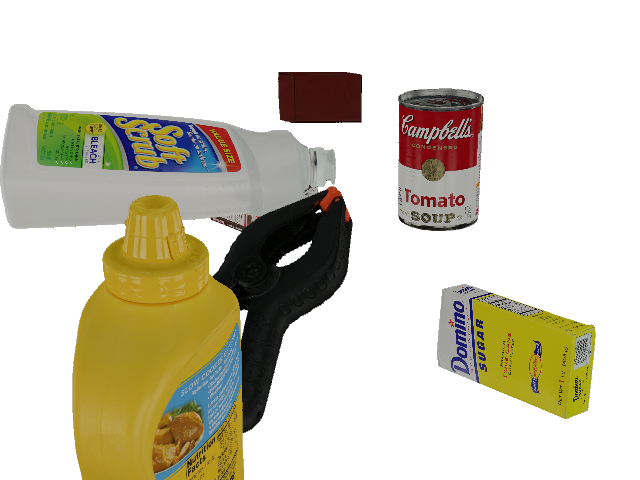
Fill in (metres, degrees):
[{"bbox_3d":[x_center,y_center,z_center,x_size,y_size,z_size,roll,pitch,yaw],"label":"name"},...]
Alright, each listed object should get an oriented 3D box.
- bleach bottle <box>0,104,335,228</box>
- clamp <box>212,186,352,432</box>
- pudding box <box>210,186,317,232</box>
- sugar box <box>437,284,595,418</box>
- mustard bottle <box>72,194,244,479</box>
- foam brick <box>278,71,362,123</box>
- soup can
[{"bbox_3d":[-0.115,-0.060,0.833,0.250,0.068,0.102,-2,45,-7],"label":"bleach bottle"},{"bbox_3d":[-0.033,0.038,0.646,0.120,0.171,0.039,38,-18,34],"label":"clamp"},{"bbox_3d":[-0.070,-0.050,1.315,0.090,0.039,0.113,20,40,30],"label":"pudding box"},{"bbox_3d":[0.200,0.113,1.120,0.048,0.093,0.177,-11,19,-42],"label":"sugar box"},{"bbox_3d":[-0.065,0.072,0.445,0.058,0.192,0.096,12,28,19],"label":"mustard bottle"},{"bbox_3d":[-0.001,-0.151,1.123,0.078,0.051,0.053,-3,12,-19],"label":"foam brick"},{"bbox_3d":[0.096,-0.066,0.862,0.068,0.102,0.068,-1,20,0],"label":"soup can"}]
